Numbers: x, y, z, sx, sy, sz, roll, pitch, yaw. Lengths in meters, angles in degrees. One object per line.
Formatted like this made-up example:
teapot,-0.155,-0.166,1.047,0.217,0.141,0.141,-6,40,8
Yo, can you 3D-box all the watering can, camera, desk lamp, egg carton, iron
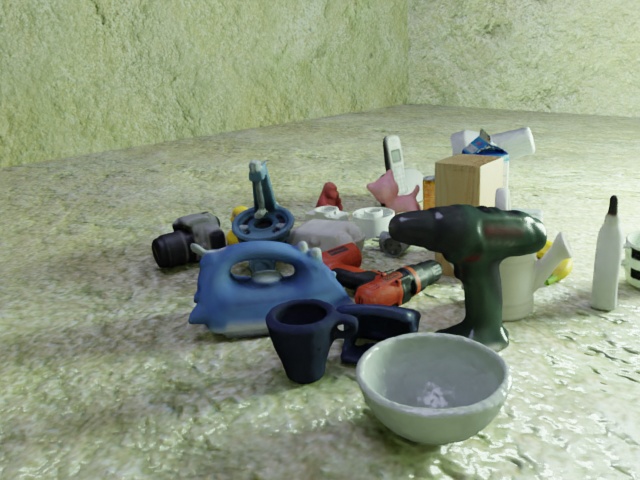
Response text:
watering can,0.284,0.015,0.869,0.173,0.194,0.101,-4,19,2
camera,-0.277,-0.002,1.176,0.137,0.101,0.142,-17,23,-32
desk lamp,0.392,-0.143,1.271,0.202,0.214,0.118,3,20,19
egg carton,0.011,0.004,1.147,0.150,0.069,0.107,5,21,25
iron,-0.076,0.060,0.892,0.258,0.141,0.118,-6,19,-6

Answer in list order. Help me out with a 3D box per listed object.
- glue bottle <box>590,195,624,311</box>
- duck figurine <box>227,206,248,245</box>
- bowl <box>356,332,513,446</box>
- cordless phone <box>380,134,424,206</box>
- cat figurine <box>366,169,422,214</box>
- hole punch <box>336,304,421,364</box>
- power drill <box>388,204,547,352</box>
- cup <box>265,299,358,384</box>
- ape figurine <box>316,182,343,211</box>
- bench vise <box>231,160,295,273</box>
glue bottle,0.438,0.016,0.868,0.037,0.173,0.078,6,22,28
duck figurine,-0.172,-0.035,1.271,0.077,0.086,0.104,-4,19,-1
bowl,0.123,0.172,0.631,0.167,0.075,0.167,-4,19,2
cordless phone,0.215,-0.181,1.461,0.148,0.185,0.093,-21,25,-40
cat figurine,0.178,-0.107,1.360,0.127,0.118,0.067,3,21,20
hole punch,0.080,0.114,0.784,0.108,0.091,0.101,2,20,18
power drill,0.197,0.049,0.767,0.230,0.208,0.075,-11,20,-20
cup,-0.007,0.134,0.736,0.117,0.095,0.092,0,20,11
ape figurine,0.025,-0.096,1.398,0.075,0.092,0.078,13,26,40
bench vise,-0.120,-0.060,1.127,0.121,0.220,0.207,-9,20,-12
